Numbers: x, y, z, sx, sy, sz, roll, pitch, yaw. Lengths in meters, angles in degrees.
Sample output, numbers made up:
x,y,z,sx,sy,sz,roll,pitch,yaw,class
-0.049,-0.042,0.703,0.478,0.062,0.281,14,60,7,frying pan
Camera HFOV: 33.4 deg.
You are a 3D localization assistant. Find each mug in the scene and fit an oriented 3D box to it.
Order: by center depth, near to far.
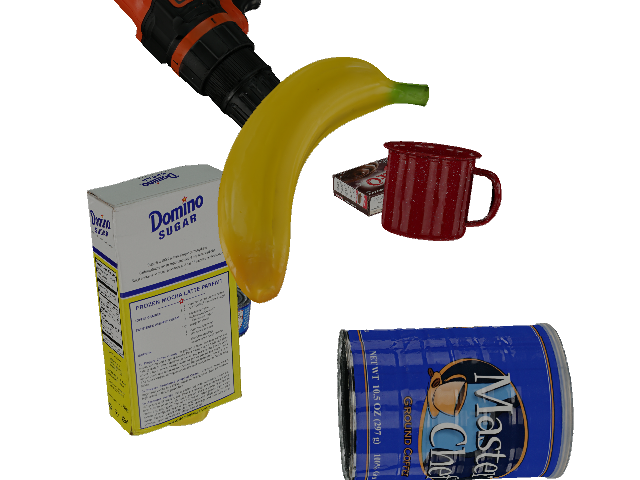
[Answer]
x,y,z,sx,sy,sz,roll,pitch,yaw,class
0.113,-0.045,1.009,0.117,0.081,0.093,9,13,17,mug

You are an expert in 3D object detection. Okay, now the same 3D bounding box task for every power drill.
x,y,z,sx,sy,sz,roll,pitch,yaw,class
-0.041,-0.172,0.741,0.187,0.184,0.057,-37,-10,-34,power drill

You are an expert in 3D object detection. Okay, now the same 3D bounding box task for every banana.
x,y,z,sx,sy,sz,roll,pitch,yaw,class
-0.009,-0.046,0.546,0.070,0.037,0.197,21,46,18,banana

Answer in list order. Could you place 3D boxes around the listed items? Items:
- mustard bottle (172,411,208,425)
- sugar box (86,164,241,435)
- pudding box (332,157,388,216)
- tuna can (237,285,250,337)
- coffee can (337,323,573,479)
x,y,z,sx,sy,sz,roll,pitch,yaw,class
-0.161,0.139,1.242,0.096,0.058,0.191,5,26,4,mustard bottle
-0.106,0.041,0.741,0.093,0.176,0.048,-17,27,-34,sugar box
0.088,-0.082,1.596,0.113,0.039,0.090,-22,35,-30,pudding box
-0.107,0.063,0.975,0.086,0.034,0.086,6,15,-2,tuna can
0.085,0.108,0.709,0.140,0.103,0.103,-1,0,-3,coffee can
